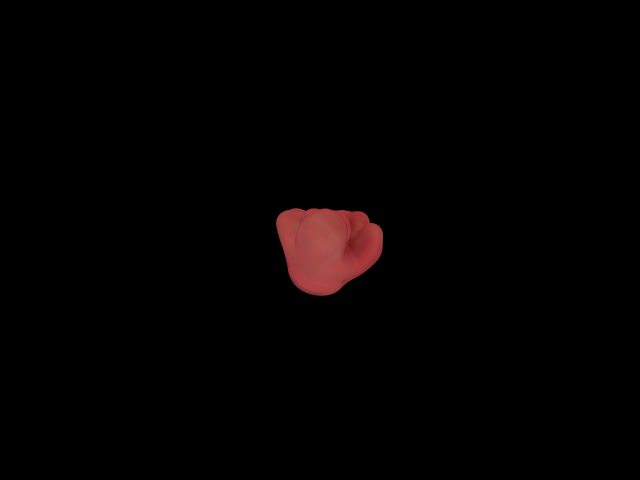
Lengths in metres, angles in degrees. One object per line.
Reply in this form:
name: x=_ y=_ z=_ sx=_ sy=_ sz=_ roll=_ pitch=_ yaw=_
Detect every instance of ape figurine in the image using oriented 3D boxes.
ape figurine: x=0.004 y=0.001 z=0.400 sx=0.078 sy=0.092 sz=0.076 roll=32 pitch=86 yaw=3
